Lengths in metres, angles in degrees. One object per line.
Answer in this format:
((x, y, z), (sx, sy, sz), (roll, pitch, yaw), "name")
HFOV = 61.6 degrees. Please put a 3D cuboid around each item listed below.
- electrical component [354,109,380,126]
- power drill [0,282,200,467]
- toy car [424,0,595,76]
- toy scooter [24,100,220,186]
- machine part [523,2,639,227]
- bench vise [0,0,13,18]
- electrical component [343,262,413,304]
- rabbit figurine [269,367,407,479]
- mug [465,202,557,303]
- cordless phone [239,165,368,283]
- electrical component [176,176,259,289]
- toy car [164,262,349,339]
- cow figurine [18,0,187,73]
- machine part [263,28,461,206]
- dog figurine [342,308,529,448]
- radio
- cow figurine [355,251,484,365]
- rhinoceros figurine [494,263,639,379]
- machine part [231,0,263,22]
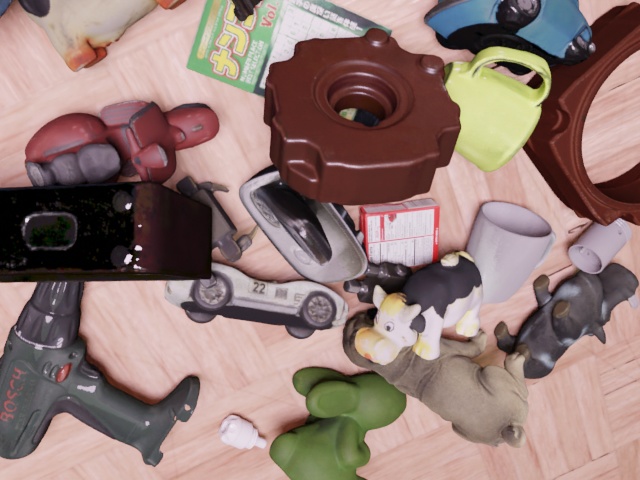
((0.049, -0.096, 0.547), (0.119, 0.048, 0.074), (12, 113, -29), "electrical component")
((-0.239, 0.151, 0.585), (0.207, 0.086, 0.232), (28, 99, -25), "power drill")
((0.189, -0.225, 0.507), (0.161, 0.109, 0.102), (11, 92, -24), "toy car")
((-0.179, -0.077, 0.473), (0.184, 0.135, 0.075), (-15, 116, -3), "toy scooter")
((0.336, -0.130, 0.582), (0.201, 0.087, 0.201), (-42, 112, 7), "machine part")
((-0.281, -0.167, 0.370), (0.128, 0.241, 0.223), (17, 84, -39), "bench vise")
((0.075, 0.049, 0.611), (0.094, 0.021, 0.063), (14, 137, -33), "electrical component")
((0.025, 0.226, 0.669), (0.170, 0.121, 0.159), (-45, 107, -11), "rabbit figurine")
((0.218, 0.019, 0.629), (0.109, 0.081, 0.107), (-3, 125, -28), "mug")
((-0.001, -0.001, 0.514), (0.089, 0.184, 0.146), (-36, 114, 0), "cordless phone")
((-0.113, -0.013, 0.538), (0.078, 0.045, 0.102), (-42, 83, 6), "electrical component")
((-0.066, 0.066, 0.587), (0.202, 0.073, 0.056), (12, 65, -16), "toy car")
((-0.164, -0.243, 0.439), (0.195, 0.086, 0.127), (-34, 117, 8), "cow figurine")
((0.035, -0.110, 0.470), (0.179, 0.179, 0.056), (-6, 148, -9), "machine part")
((0.126, 0.159, 0.617), (0.190, 0.172, 0.121), (16, 97, -25), "dog figurine")
((-0.219, 0.000, 0.461), (0.230, 0.131, 0.073), (-3, 84, 6), "radio")
((0.109, 0.068, 0.564), (0.167, 0.068, 0.098), (-14, 120, -41), "cow figurine")
((0.315, 0.102, 0.679), (0.112, 0.073, 0.190), (39, 100, -21), "rhinoceros figurine")
((-0.039, -0.262, 0.458), (0.139, 0.039, 0.084), (-50, 144, -6), "machine part")
